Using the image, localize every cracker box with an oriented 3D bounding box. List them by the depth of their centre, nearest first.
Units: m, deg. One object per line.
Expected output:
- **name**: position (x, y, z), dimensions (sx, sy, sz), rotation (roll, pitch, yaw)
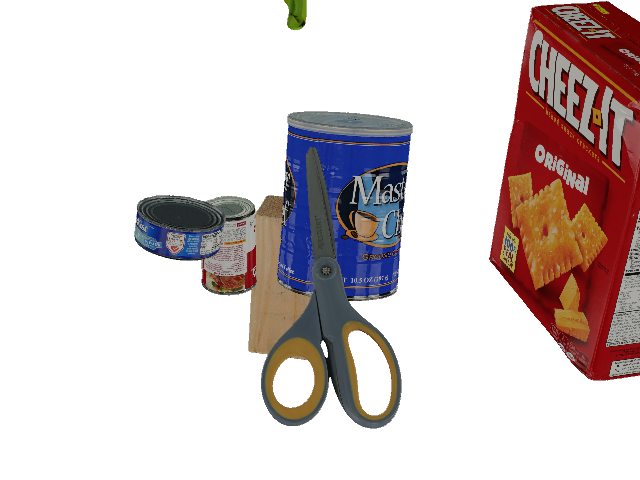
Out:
- **cracker box**: position (0.191, -0.036, 0.741), dimensions (0.072, 0.214, 0.164), rotation (-7, 34, -16)

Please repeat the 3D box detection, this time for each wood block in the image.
- **wood block**: position (-0.046, 0.051, 1.501), dimensions (0.090, 0.206, 0.090), rotation (7, 22, 6)

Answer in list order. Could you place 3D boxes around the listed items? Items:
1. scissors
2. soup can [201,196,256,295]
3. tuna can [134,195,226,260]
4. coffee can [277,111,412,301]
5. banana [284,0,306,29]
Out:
- **scissors**: position (-0.012, 0.035, 0.694), dimensions (0.096, 0.202, 0.016), rotation (-21, -26, -6)
- **soup can**: position (-0.112, 0.005, 1.289), dimensions (0.068, 0.102, 0.068), rotation (1, 26, -1)
- **tuna can**: position (-0.136, -0.013, 1.029), dimensions (0.086, 0.034, 0.086), rotation (10, 22, -4)
- **coffee can**: position (0.019, -0.031, 0.885), dimensions (0.103, 0.140, 0.103), rotation (4, 13, -1)
- **banana**: position (-0.076, -0.183, 0.671), dimensions (0.198, 0.069, 0.037), rotation (20, -34, 30)
